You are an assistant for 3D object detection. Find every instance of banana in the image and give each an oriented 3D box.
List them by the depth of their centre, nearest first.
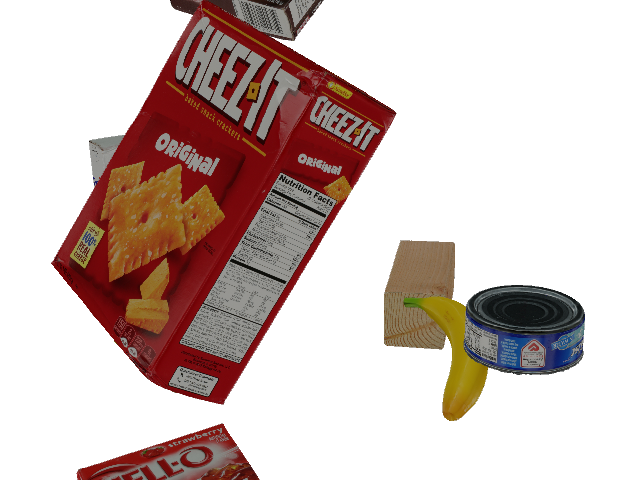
[{"bbox_3d":[0.141,0.113,1.110,0.069,0.037,0.198,-25,31,6],"label":"banana"}]

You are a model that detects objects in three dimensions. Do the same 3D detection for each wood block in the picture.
[{"bbox_3d":[0.154,0.079,1.635,0.091,0.090,0.206,3,22,10],"label":"wood block"}]

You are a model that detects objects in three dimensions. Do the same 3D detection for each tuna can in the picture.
[{"bbox_3d":[0.147,0.063,0.769,0.086,0.034,0.086,-1,20,0],"label":"tuna can"}]

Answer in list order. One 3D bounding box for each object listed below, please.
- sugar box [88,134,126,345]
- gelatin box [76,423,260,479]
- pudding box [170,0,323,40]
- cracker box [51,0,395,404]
[{"bbox_3d":[-0.133,-0.002,0.888,0.093,0.176,0.048,-12,19,-25],"label":"sugar box"},{"bbox_3d":[-0.080,0.140,0.580,0.089,0.030,0.073,-14,27,-20],"label":"gelatin box"},{"bbox_3d":[-0.048,-0.202,0.798,0.114,0.090,0.039,21,-28,22],"label":"pudding box"},{"bbox_3d":[-0.072,-0.030,0.687,0.072,0.214,0.164,24,10,-42],"label":"cracker box"}]
